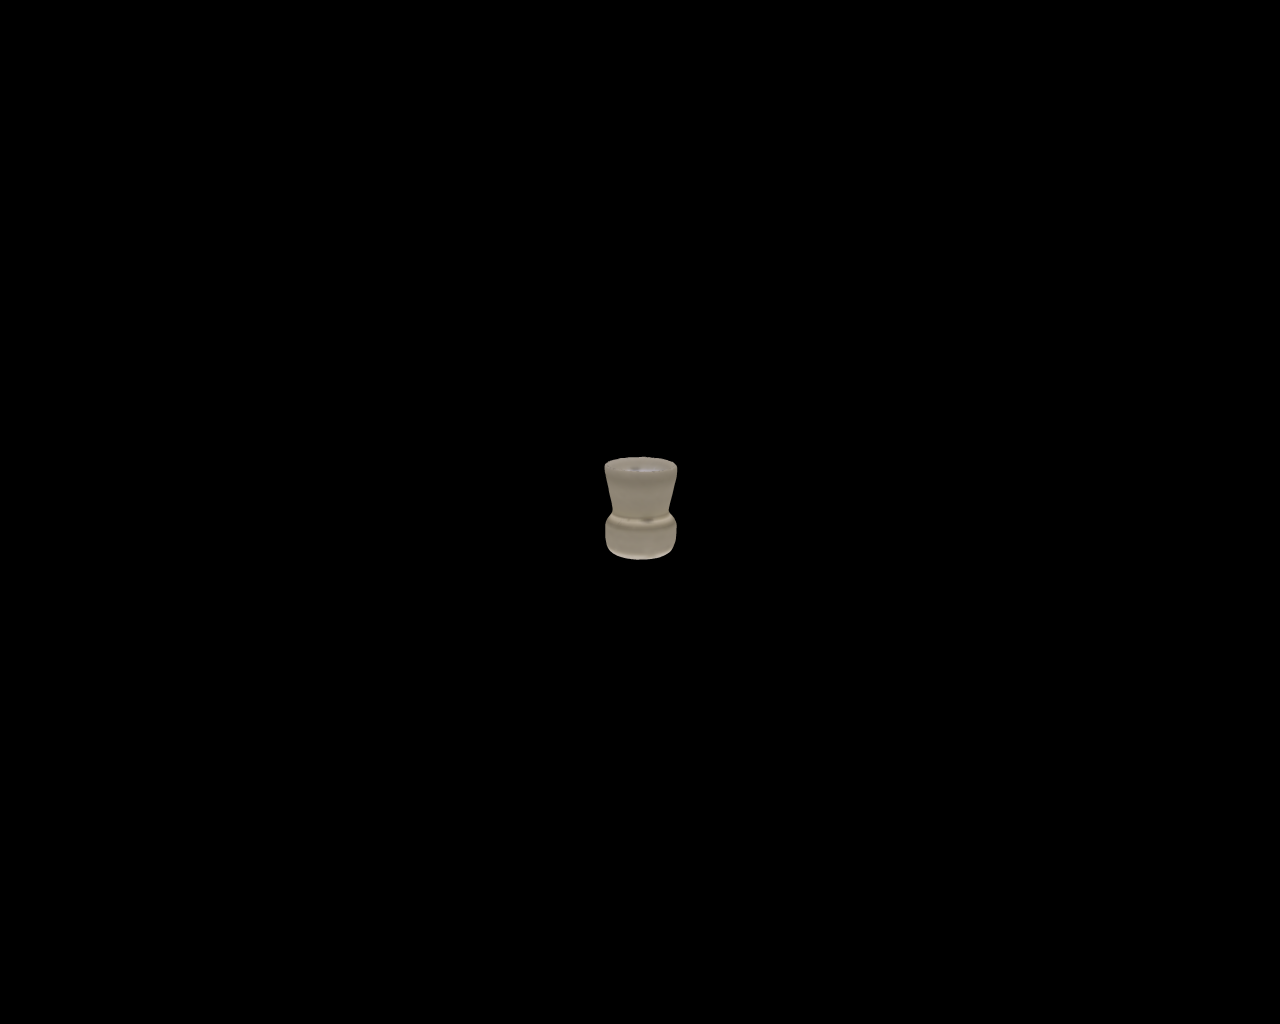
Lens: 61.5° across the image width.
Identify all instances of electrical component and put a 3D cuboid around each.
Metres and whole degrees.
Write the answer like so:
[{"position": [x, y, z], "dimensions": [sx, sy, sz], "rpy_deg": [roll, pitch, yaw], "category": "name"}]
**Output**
[{"position": [0.001, -0.003, 0.650], "dimensions": [0.045, 0.055, 0.045], "rpy_deg": [0, 15, 0], "category": "electrical component"}]
